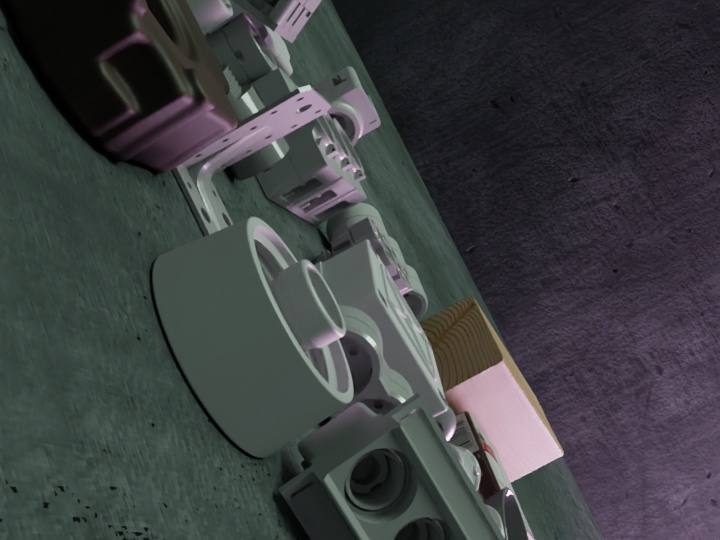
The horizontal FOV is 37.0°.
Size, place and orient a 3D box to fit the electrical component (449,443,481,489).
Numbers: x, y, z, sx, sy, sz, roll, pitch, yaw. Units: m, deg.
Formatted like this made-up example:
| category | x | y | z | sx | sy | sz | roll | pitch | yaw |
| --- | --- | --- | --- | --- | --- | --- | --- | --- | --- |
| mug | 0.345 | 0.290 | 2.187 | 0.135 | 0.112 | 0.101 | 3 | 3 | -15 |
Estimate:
| category | x | y | z | sx | sy | sz | roll | pitch | yaw |
| --- | --- | --- | --- | --- | --- | --- | --- | --- | --- |
| electrical component | 0.058 | 0.147 | 0.795 | 0.062 | 0.048 | 0.048 | 39 | 23 | -52 |

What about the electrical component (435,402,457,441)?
| category | x | y | z | sx | sy | sz | roll | pitch | yaw |
| --- | --- | --- | --- | --- | --- | --- | --- | --- | --- |
| electrical component | 0.045 | 0.109 | 0.842 | 0.048 | 0.048 | 0.062 | 57 | 3 | -30 |

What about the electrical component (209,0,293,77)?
| category | x | y | z | sx | sy | sz | roll | pitch | yaw |
| --- | --- | --- | --- | --- | --- | --- | --- | --- | --- |
| electrical component | -0.098 | -0.200 | 0.950 | 0.055 | 0.050 | 0.089 | 52 | 13 | -49 |

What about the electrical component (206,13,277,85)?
| category | x | y | z | sx | sy | sz | roll | pitch | yaw |
| --- | --- | --- | --- | --- | --- | --- | --- | --- | --- |
| electrical component | -0.099 | -0.168 | 0.852 | 0.055 | 0.047 | 0.055 | 60 | 8 | -14 |

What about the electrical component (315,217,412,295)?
| category | x | y | z | sx | sy | sz | roll | pitch | yaw |
| --- | --- | --- | --- | --- | --- | --- | --- | --- | --- |
| electrical component | 0.000 | 0.000 | 0.873 | 0.078 | 0.057 | 0.058 | 54 | 11 | -44 |

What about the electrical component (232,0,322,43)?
| category | x | y | z | sx | sy | sz | roll | pitch | yaw |
| --- | --- | --- | --- | --- | --- | --- | --- | --- | --- |
| electrical component | -0.103 | -0.255 | 0.859 | 0.150 | 0.061 | 0.089 | 37 | 8 | 1 |

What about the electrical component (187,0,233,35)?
| category | x | y | z | sx | sy | sz | roll | pitch | yaw |
| --- | --- | --- | --- | --- | --- | --- | --- | --- | --- |
| electrical component | -0.125 | -0.195 | 0.779 | 0.055 | 0.047 | 0.055 | 60 | 8 | -15 |

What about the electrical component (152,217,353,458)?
| category | x | y | z | sx | sy | sz | roll | pitch | yaw |
| --- | --- | --- | --- | --- | --- | --- | --- | --- | --- |
| electrical component | -0.042 | 0.026 | 0.506 | 0.108 | 0.060 | 0.108 | 60 | 9 | -15 |

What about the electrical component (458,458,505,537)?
| category | x | y | z | sx | sy | sz | roll | pitch | yaw |
| --- | --- | --- | --- | --- | --- | --- | --- | --- | --- |
| electrical component | 0.058 | 0.163 | 0.696 | 0.057 | 0.058 | 0.078 | 55 | 9 | -27 |

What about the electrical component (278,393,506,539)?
| category | x | y | z | sx | sy | sz | roll | pitch | yaw |
| --- | --- | --- | --- | --- | --- | --- | --- | --- | --- |
| electrical component | 0.021 | 0.128 | 0.526 | 0.121 | 0.079 | 0.063 | 60 | -11 | -15 |

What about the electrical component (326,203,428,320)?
| category | x | y | z | sx | sy | sz | roll | pitch | yaw |
| --- | --- | --- | --- | --- | --- | --- | --- | --- | --- |
| electrical component | 0.013 | -0.013 | 1.012 | 0.138 | 0.052 | 0.073 | 56 | 10 | -41 |

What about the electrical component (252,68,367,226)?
| category | x | y | z | sx | sy | sz | roll | pitch | yaw |
| --- | --- | --- | --- | --- | --- | --- | --- | --- | --- |
| electrical component | -0.047 | -0.099 | 0.893 | 0.089 | 0.062 | 0.150 | 64 | 8 | 11 |

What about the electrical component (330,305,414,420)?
| category | x | y | z | sx | sy | sz | roll | pitch | yaw |
| --- | --- | --- | --- | --- | --- | --- | --- | --- | --- |
| electrical component | 0.008 | 0.083 | 0.665 | 0.138 | 0.052 | 0.073 | 61 | 8 | -14 |

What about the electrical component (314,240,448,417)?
| category | x | y | z | sx | sy | sz | roll | pitch | yaw |
| --- | --- | --- | --- | --- | --- | --- | --- | --- | --- |
| electrical component | 0.011 | 0.049 | 0.782 | 0.108 | 0.056 | 0.108 | 59 | 9 | -21 |

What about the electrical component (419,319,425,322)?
| category | x | y | z | sx | sy | sz | roll | pitch | yaw |
| --- | --- | --- | --- | --- | --- | --- | --- | --- | --- |
| electrical component | 0.068 | 0.075 | 1.116 | 0.046 | 0.040 | 0.040 | 43 | 20 | -50 |

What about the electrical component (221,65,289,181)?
| category | x | y | z | sx | sy | sz | roll | pitch | yaw |
| --- | --- | --- | --- | --- | --- | --- | --- | --- | --- |
| electrical component | -0.087 | -0.106 | 0.732 | 0.081 | 0.043 | 0.043 | 59 | 9 | -22 |

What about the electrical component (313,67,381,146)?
| category | x | y | z | sx | sy | sz | roll | pitch | yaw |
| --- | --- | --- | --- | --- | --- | --- | --- | --- | --- |
| electrical component | -0.032 | -0.147 | 1.048 | 0.050 | 0.089 | 0.055 | 56 | 10 | -37 |

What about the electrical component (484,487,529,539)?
| category | x | y | z | sx | sy | sz | roll | pitch | yaw |
| --- | --- | --- | --- | --- | --- | --- | --- | --- | --- |
| electrical component | 0.096 | 0.210 | 0.748 | 0.099 | 0.064 | 0.099 | 60 | 8 | -14 |
